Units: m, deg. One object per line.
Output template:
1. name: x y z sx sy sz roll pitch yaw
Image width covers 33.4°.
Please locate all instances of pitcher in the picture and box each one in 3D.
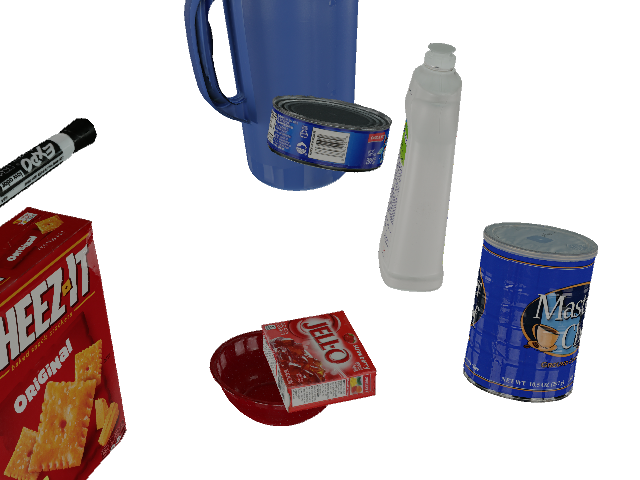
1. pitcher: -0.035 -0.169 1.029 0.149 0.243 0.145 6 37 11

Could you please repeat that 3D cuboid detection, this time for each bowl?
1. bowl: -0.047 0.165 1.231 0.162 0.055 0.162 2 26 -1

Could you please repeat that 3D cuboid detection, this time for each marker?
1. marker: -0.175 -0.047 0.654 0.020 0.020 0.121 0 28 26

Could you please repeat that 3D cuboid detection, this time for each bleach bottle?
1. bleach bottle: 0.108 -0.078 1.108 0.068 0.251 0.102 4 30 -5

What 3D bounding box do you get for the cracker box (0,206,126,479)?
1. cracker box: -0.227 0.108 0.816 0.072 0.214 0.164 10 32 21

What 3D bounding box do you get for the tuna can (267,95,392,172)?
1. tuna can: 0.006 -0.076 0.755 0.086 0.034 0.086 9 18 -3

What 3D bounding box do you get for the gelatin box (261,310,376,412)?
1. gelatin box: -0.003 0.095 0.863 0.073 0.030 0.089 -9 32 -13

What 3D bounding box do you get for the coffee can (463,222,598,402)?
1. coffee can: 0.192 0.064 0.983 0.103 0.140 0.103 6 16 -2
